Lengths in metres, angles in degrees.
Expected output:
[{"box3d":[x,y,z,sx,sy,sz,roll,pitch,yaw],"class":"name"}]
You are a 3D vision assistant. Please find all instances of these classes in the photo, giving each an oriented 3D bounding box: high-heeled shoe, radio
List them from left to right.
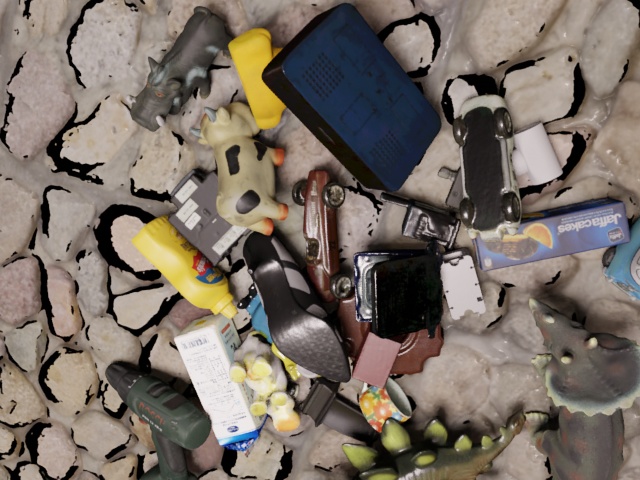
[{"box3d":[-0.032,0.094,0.806,0.086,0.145,0.248,-35,98,15],"class":"high-heeled shoe"},{"box3d":[0.049,-0.182,0.707,0.229,0.073,0.131,43,79,-27],"class":"radio"}]

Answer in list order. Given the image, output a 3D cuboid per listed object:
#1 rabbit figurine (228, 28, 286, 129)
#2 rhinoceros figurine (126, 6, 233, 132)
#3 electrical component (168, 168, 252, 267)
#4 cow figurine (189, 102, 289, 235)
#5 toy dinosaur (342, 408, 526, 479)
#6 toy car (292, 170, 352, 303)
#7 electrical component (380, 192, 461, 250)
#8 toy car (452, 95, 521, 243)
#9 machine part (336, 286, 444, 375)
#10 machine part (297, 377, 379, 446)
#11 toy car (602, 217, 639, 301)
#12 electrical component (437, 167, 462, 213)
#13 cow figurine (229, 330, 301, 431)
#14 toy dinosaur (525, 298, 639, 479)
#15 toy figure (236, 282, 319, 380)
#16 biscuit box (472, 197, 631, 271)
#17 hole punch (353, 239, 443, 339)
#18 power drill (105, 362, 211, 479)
[{"box3d":[-0.026,-0.234,0.747,0.173,0.122,0.162,-25,101,-5],"class":"rabbit figurine"},{"box3d":[-0.199,-0.239,0.772,0.073,0.112,0.190,39,98,-3],"class":"rhinoceros figurine"},{"box3d":[-0.166,-0.046,0.837,0.115,0.058,0.134,-42,93,13],"class":"electrical component"},{"box3d":[-0.118,-0.112,0.775,0.085,0.127,0.195,-33,56,47],"class":"cow figurine"},{"box3d":[0.111,0.384,0.838,0.471,0.105,0.198,-36,113,8],"class":"toy dinosaur"},{"box3d":[-0.002,-0.002,0.804,0.089,0.053,0.202,13,112,52],"class":"toy car"},{"box3d":[0.141,-0.030,0.782,0.119,0.075,0.047,15,104,1],"class":"electrical component"},{"box3d":[0.229,-0.097,0.735,0.074,0.056,0.201,-7,85,33],"class":"toy car"},{"box3d":[0.109,0.128,0.833,0.179,0.056,0.179,2,102,8],"class":"machine part"},{"box3d":[0.038,0.288,0.891,0.139,0.039,0.084,32,100,2],"class":"machine part"},{"box3d":[0.472,0.015,0.726,0.109,0.103,0.161,40,103,-1],"class":"toy car"},{"box3d":[0.213,-0.070,0.789,0.094,0.021,0.063,21,105,3],"class":"electrical component"},{"box3d":[-0.083,0.232,0.877,0.068,0.098,0.167,-20,117,10],"class":"cow figurine"},{"box3d":[0.367,0.272,0.755,0.131,0.192,0.404,-3,101,12],"class":"toy dinosaur"},{"box3d":[-0.045,0.139,0.849,0.180,0.089,0.082,41,116,7],"class":"toy figure"},{"box3d":[0.323,-0.009,0.765,0.203,0.059,0.062,-13,100,11],"class":"biscuit box"},{"box3d":[0.107,0.069,0.761,0.116,0.092,0.142,-6,98,-22],"class":"hole punch"},{"box3d":[-0.277,0.328,0.917,0.232,0.086,0.207,12,107,33],"class":"power drill"}]
